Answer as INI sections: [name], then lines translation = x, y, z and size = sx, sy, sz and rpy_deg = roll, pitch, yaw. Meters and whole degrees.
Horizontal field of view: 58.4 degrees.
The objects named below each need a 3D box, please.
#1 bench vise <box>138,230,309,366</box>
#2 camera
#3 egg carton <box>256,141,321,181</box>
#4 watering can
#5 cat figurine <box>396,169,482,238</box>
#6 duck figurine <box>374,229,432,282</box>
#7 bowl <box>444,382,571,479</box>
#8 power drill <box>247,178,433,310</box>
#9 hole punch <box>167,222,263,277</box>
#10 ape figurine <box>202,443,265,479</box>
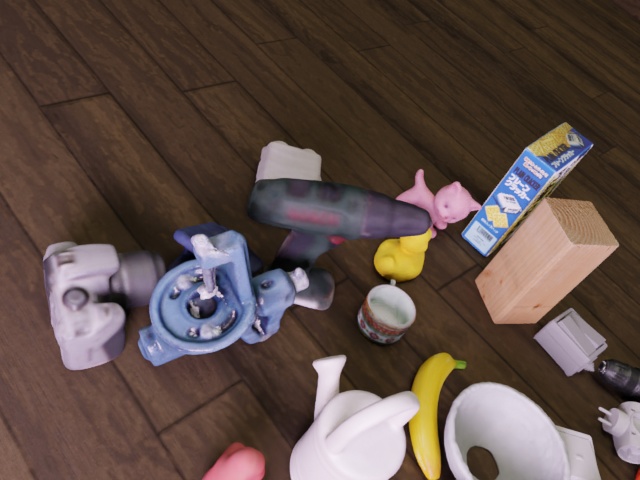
[bench vise]
translation = -0.106, 0.047, 0.674
size = 0.121, 0.219, 0.208
rpy_deg = 42, 48, 16
[camera]
translation = -0.250, 0.060, 0.683
size = 0.137, 0.100, 0.143
rpy_deg = -9, 55, -30
[egg carton]
translation = -0.051, -0.094, 0.928
size = 0.107, 0.069, 0.150
rpy_deg = 14, 47, -11
[watering can]
translation = 0.035, 0.207, 0.612
size = 0.172, 0.194, 0.101
rpy_deg = 44, 48, 17
[cat figurine]
translation = 0.206, -0.070, 0.985
size = 0.127, 0.117, 0.067
rpy_deg = 43, 48, 16
[duck figurine]
translation = 0.138, 0.012, 0.905
size = 0.105, 0.086, 0.077
rpy_deg = -29, 66, -39
[bowl]
translation = 0.222, 0.271, 0.721
size = 0.168, 0.074, 0.167
rpy_deg = 12, 47, -13
[power drill]
translation = 0.007, 0.003, 0.771
size = 0.230, 0.208, 0.075
rpy_deg = 15, 46, -10
[hole punch]
translation = -0.138, 0.022, 0.773
size = 0.108, 0.091, 0.101
rpy_deg = 38, 47, 12
[ape figurine]
translation = -0.083, 0.247, 0.597
size = 0.076, 0.092, 0.077
rpy_deg = 6, 49, -19
